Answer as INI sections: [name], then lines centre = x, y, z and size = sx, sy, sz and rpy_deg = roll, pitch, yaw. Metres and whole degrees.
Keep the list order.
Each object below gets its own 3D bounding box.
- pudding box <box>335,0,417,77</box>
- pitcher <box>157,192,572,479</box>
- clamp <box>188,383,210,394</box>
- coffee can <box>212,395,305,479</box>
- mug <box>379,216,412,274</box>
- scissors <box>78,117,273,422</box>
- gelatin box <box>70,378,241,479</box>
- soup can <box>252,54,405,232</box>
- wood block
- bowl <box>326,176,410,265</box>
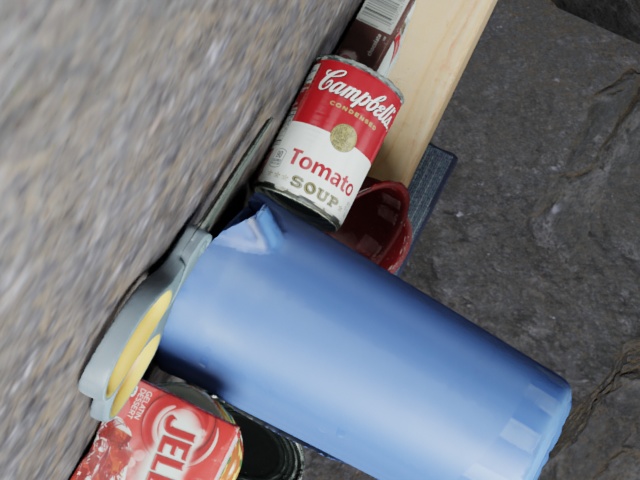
[pudding box]
centre = 0.033, -0.137, 0.847
size = 0.113, 0.039, 0.090
rpy_deg = -61, 175, -23
[pitcher]
centre = 0.027, 0.087, 0.686
size = 0.145, 0.243, 0.149
rpy_deg = -61, 170, 1
[clamp]
centre = -0.060, 0.125, 0.906
size = 0.164, 0.036, 0.210
rpy_deg = -29, 147, -29
[coffee can]
centre = -0.087, 0.207, 0.844
size = 0.140, 0.103, 0.102
rpy_deg = -60, 178, 29
[mug]
centre = 0.019, 0.000, 0.995
size = 0.093, 0.082, 0.117
rpy_deg = 21, 106, -45
[scissors]
centre = -0.077, 0.020, 0.580
size = 0.201, 0.016, 0.096
rpy_deg = -60, 175, -46
[gelatin box]
centre = -0.096, 0.130, 0.600
size = 0.089, 0.073, 0.030
rpy_deg = -63, 175, -14
[soup can]
centre = 0.005, -0.065, 0.724
size = 0.102, 0.068, 0.068
rpy_deg = -63, 175, -10
[wood block]
centre = 0.076, -0.147, 0.957
size = 0.206, 0.090, 0.090
rpy_deg = -65, 175, 9
[bowl]
centre = -0.005, 0.001, 0.835
size = 0.162, 0.055, 0.162
rpy_deg = -37, 156, -20
